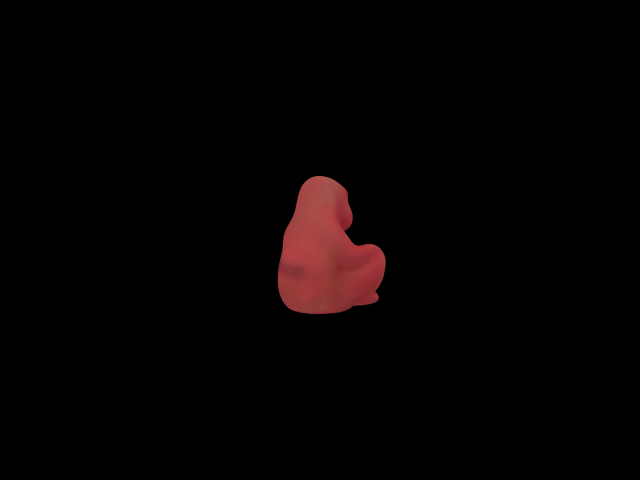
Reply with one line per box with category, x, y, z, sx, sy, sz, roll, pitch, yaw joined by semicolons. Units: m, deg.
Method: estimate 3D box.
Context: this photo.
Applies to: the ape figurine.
ape figurine;0.004;0.001;0.400;0.076;0.092;0.077;-8;13;-39
